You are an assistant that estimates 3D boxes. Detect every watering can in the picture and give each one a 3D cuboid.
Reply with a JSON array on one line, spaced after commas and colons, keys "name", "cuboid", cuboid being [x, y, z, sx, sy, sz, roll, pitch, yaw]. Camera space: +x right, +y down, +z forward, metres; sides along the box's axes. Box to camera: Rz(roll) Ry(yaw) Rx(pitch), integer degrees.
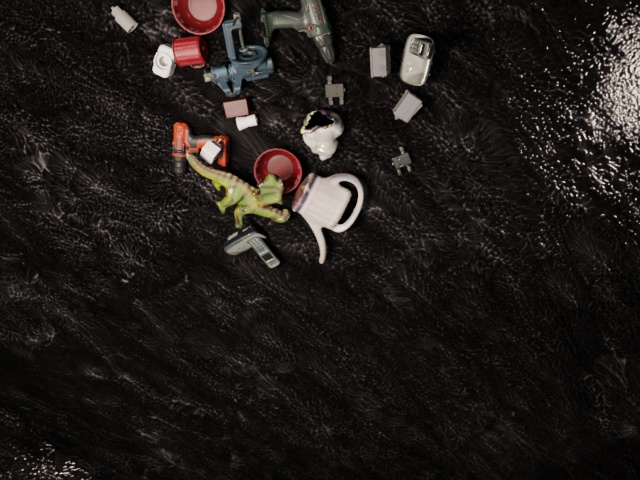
[{"name": "watering can", "cuboid": [0.005, -0.089, 1.762, 0.224, 0.106, 0.342, 27, 112, -7]}]

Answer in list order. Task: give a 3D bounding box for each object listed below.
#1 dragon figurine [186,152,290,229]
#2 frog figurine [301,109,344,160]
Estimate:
[{"name": "dragon figurine", "cuboid": [-0.232, -0.170, 1.692, 0.241, 0.125, 0.402, -17, 137, 20]}, {"name": "frog figurine", "cuboid": [0.015, -0.342, 1.671, 0.137, 0.125, 0.156, -27, 147, 6]}]
